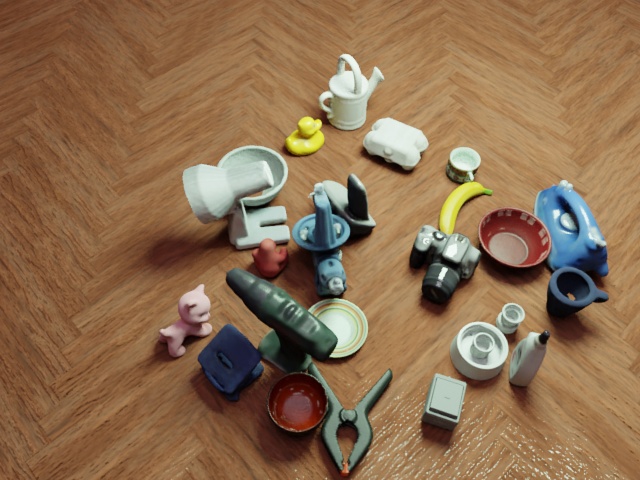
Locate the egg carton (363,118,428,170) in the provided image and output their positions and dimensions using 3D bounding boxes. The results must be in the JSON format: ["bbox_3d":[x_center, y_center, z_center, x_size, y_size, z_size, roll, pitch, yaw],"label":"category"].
[{"bbox_3d":[0.187,-0.238,1.420,0.150,0.069,0.107,25,59,15],"label":"egg carton"}]

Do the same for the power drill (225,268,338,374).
[{"bbox_3d":[-0.073,0.162,1.060,0.229,0.208,0.076,29,60,17],"label":"power drill"}]

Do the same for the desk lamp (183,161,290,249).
[{"bbox_3d":[-0.173,-0.081,1.219,0.203,0.214,0.118,-9,56,-7],"label":"desk lamp"}]

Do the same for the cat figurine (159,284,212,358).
[{"bbox_3d":[-0.260,0.152,1.118,0.067,0.118,0.128,39,64,23],"label":"cat figurine"}]

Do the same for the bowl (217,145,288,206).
[{"bbox_3d":[-0.157,-0.137,1.341,0.167,0.075,0.167,1,56,-1],"label":"bowl"}]

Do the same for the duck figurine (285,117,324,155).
[{"bbox_3d":[-0.039,-0.265,1.423,0.105,0.086,0.077,-24,60,-16],"label":"duck figurine"}]

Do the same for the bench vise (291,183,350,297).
[{"bbox_3d":[0.021,-0.001,1.166,0.122,0.220,0.207,-27,60,-18],"label":"bench vise"}]

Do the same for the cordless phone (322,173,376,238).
[{"bbox_3d":[0.061,-0.101,1.255,0.094,0.185,0.147,-30,62,-19],"label":"cordless phone"}]

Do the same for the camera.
[{"bbox_3d":[0.253,0.050,1.208,0.143,0.101,0.137,25,59,15],"label":"camera"}]

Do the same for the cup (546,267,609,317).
[{"bbox_3d":[0.516,0.119,1.172,0.117,0.095,0.092,14,57,8],"label":"cup"}]

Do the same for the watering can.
[{"bbox_3d":[0.077,-0.383,1.440,0.100,0.194,0.173,35,62,21],"label":"watering can"}]

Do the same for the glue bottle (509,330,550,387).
[{"bbox_3d":[0.393,0.208,1.062,0.037,0.173,0.078,11,56,7],"label":"glue bottle"}]

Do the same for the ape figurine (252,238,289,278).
[{"bbox_3d":[-0.108,0.030,1.219,0.077,0.092,0.076,12,57,7],"label":"ape figurine"}]

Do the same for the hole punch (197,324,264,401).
[{"bbox_3d":[-0.170,0.231,1.082,0.101,0.091,0.108,-39,65,-24],"label":"hole punch"}]

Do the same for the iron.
[{"bbox_3d":[0.548,-0.044,1.254,0.118,0.141,0.258,-8,56,-6],"label":"iron"}]
